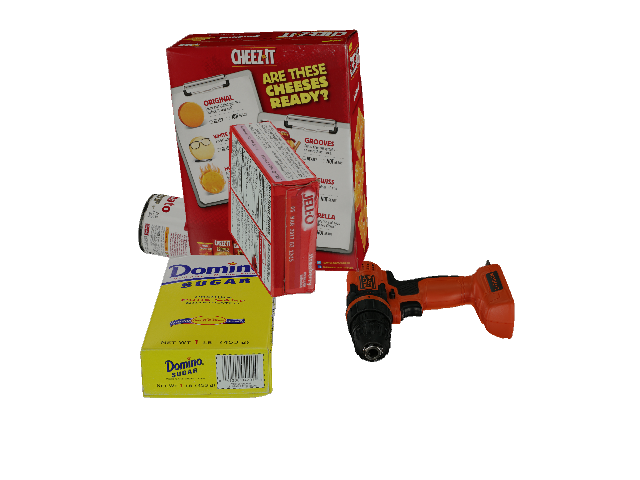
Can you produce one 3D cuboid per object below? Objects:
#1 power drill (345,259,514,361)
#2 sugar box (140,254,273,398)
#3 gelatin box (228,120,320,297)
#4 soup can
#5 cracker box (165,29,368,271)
[{"bbox_3d":[0.122,0.077,1.215,0.187,0.057,0.184,0,28,-1],"label":"power drill"},{"bbox_3d":[-0.082,0.061,0.829,0.093,0.048,0.176,0,24,-2],"label":"sugar box"},{"bbox_3d":[-0.028,-0.020,0.626,0.030,0.073,0.089,-9,31,-20],"label":"gelatin box"},{"bbox_3d":[-0.137,-0.009,1.151,0.102,0.068,0.068,11,2,11],"label":"soup can"},{"bbox_3d":[-0.043,-0.081,0.980,0.164,0.214,0.072,1,23,11],"label":"cracker box"}]
